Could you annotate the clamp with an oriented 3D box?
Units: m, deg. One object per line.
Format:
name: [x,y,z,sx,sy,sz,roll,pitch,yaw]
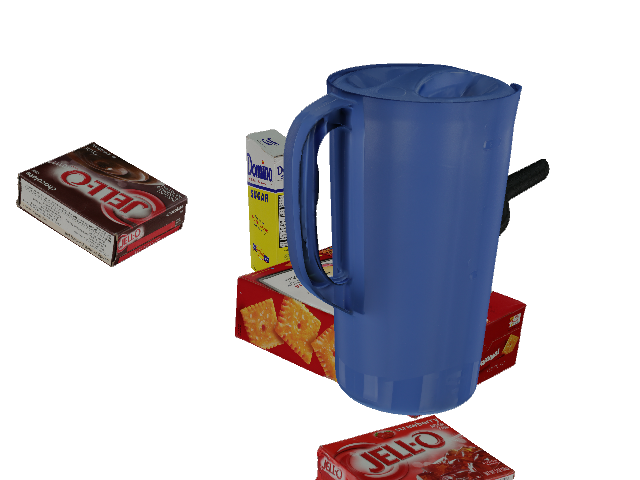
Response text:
clamp: [0.164,-0.055,1.156,0.120,0.039,0.171,23,49,21]

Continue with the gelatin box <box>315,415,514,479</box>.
gelatin box: [0.053,0.135,0.607,0.089,0.030,0.073,-7,22,-33]

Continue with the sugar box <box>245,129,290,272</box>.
sugar box: [-0.052,-0.033,1.255,0.048,0.176,0.093,-13,26,-21]

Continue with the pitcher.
pitcher: [0.058,0.000,0.765,0.149,0.243,0.145,5,20,11]

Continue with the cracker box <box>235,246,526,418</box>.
cracker box: [0.053,0.075,0.982,0.214,0.072,0.163,21,25,37]

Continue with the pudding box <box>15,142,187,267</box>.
pudding box: [-0.183,-0.032,0.895,0.114,0.039,0.089,28,34,22]
